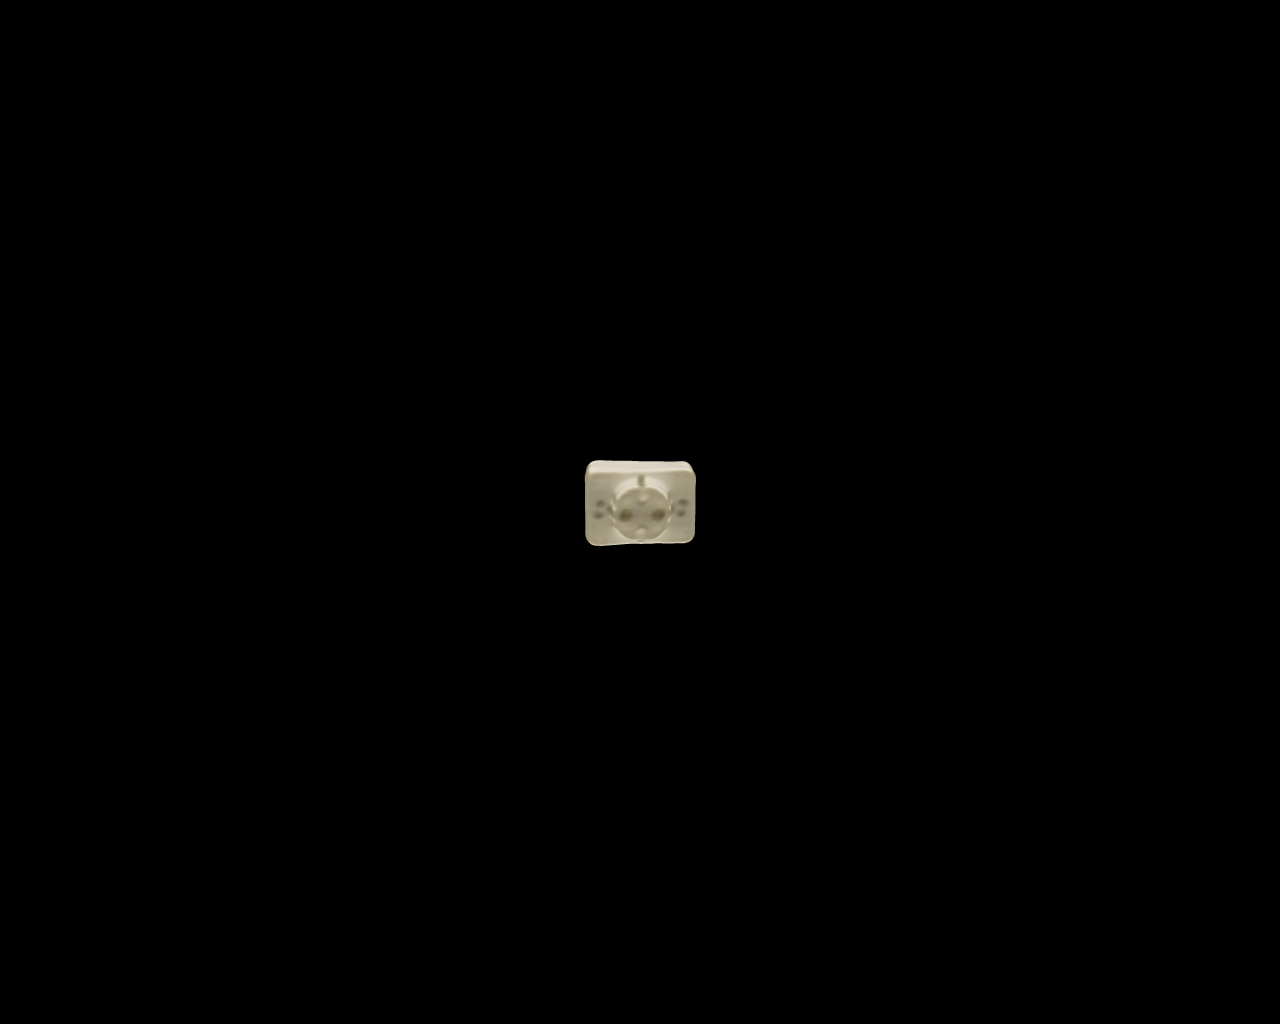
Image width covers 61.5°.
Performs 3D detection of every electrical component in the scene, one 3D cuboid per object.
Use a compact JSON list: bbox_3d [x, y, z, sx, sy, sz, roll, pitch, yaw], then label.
[{"bbox_3d":[0.001,-0.003,0.650,0.066,0.047,0.077,0,12,-2],"label":"electrical component"}]
